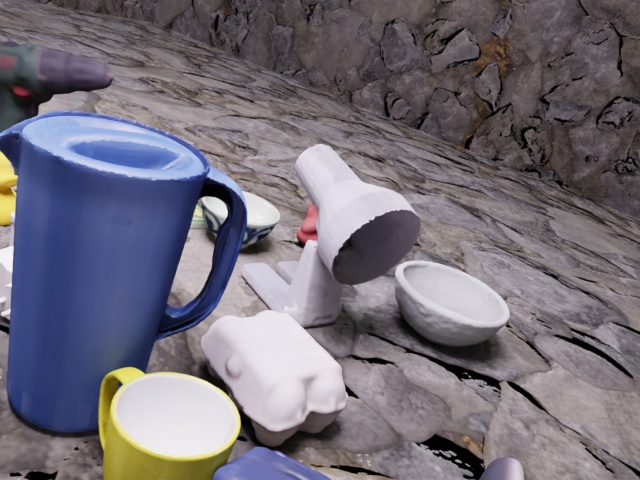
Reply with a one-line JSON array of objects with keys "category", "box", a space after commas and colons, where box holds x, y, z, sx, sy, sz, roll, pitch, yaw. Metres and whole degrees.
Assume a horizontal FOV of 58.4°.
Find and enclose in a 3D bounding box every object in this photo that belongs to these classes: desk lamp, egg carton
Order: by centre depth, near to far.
[{"category": "egg carton", "box": [-0.048, 0.129, 0.563, 0.107, 0.069, 0.149, -2, 30, -42]}, {"category": "desk lamp", "box": [0.007, 0.003, 0.713, 0.118, 0.213, 0.202, -1, 29, -40]}]

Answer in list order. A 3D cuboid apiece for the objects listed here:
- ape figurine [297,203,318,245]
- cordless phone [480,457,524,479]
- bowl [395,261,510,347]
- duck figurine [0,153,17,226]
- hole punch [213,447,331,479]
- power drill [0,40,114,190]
[{"category": "ape figurine", "box": [-0.004, -0.032, 0.952, 0.076, 0.092, 0.078, 30, 24, 26]}, {"category": "cordless phone", "box": [0.093, 0.196, 0.360, 0.094, 0.185, 0.148, 21, 22, 7]}, {"category": "bowl", "box": [0.174, 0.099, 0.805, 0.167, 0.075, 0.167, 16, 22, -6]}, {"category": "duck figurine", "box": [-0.422, -0.077, 0.730, 0.104, 0.086, 0.078, 26, 23, 19]}, {"category": "hole punch", "box": [-0.023, 0.192, 0.405, 0.108, 0.091, 0.101, 24, 22, 14]}, {"category": "power drill", "box": [-0.418, -0.178, 0.809, 0.229, 0.208, 0.075, 16, 22, -5]}]
